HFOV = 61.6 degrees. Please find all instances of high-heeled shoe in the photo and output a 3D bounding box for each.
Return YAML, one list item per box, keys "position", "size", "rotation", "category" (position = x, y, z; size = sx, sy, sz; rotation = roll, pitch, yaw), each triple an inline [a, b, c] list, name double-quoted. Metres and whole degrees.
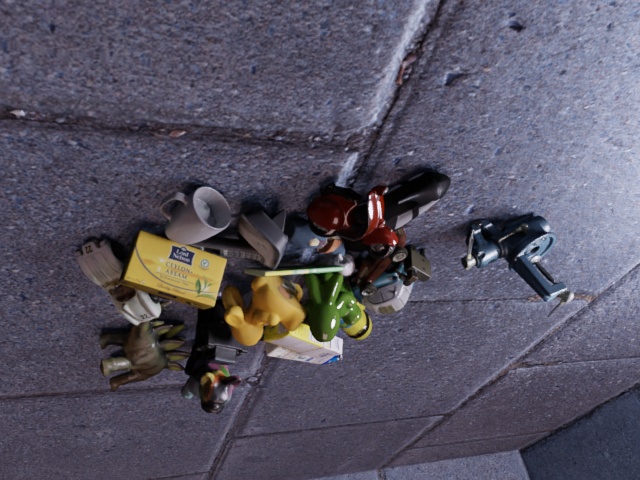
- position: [0.145, -0.056, 1.059]
  size: [0.145, 0.086, 0.249]
  rotation: [-25, 173, -35]
  category: "high-heeled shoe"

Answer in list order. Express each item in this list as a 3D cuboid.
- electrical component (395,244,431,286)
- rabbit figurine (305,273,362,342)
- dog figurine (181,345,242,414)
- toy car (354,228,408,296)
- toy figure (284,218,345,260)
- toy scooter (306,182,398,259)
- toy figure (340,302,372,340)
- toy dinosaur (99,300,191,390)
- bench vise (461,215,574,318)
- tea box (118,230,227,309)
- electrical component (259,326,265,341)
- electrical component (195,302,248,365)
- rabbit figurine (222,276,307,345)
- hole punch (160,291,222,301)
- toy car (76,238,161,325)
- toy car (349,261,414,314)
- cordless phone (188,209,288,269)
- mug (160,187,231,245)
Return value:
- position: [0.204, 0.056, 1.189]
  size: [0.078, 0.102, 0.045]
  rotation: [26, 134, -29]
  category: "electrical component"
- position: [0.023, 0.143, 1.153]
  size: [0.121, 0.170, 0.158]
  rotation: [-1, 111, 9]
  category: "rabbit figurine"
- position: [-0.251, 0.314, 1.276]
  size: [0.108, 0.191, 0.219]
  rotation: [16, 155, -20]
  category: "dog figurine"
- position: [0.120, 0.041, 1.144]
  size: [0.053, 0.089, 0.202]
  rotation: [5, 142, -26]
  category: "toy car"
- position: [-0.002, -0.001, 1.064]
  size: [0.154, 0.064, 0.058]
  rotation: [18, 137, -39]
  category: "toy figure"
- position: [0.062, -0.053, 0.964]
  size: [0.184, 0.075, 0.135]
  rotation: [24, 128, 18]
  category: "toy scooter"
- position: [0.067, 0.189, 1.330]
  size: [0.082, 0.089, 0.180]
  rotation: [-19, 147, 16]
  category: "toy figure"
- position: [-0.408, 0.250, 1.252]
  size: [0.198, 0.105, 0.471]
  rotation: [-10, 155, -19]
  category: "toy dinosaur"
- position: [0.428, 0.044, 1.138]
  size: [0.224, 0.241, 0.128]
  rotation: [-17, 144, -24]
  category: "bench vise"
- position: [-0.270, 0.058, 0.990]
  size: [0.169, 0.098, 0.068]
  rotation: [19, 160, -23]
  category: "tea box"
- position: [-0.169, 0.223, 1.336]
  size: [0.075, 0.048, 0.119]
  rotation: [10, 137, -28]
  category: "electrical component"
- position: [-0.223, 0.216, 1.227]
  size: [0.115, 0.134, 0.058]
  rotation: [19, 146, -38]
  category: "electrical component"
- position: [-0.133, 0.159, 1.140]
  size: [0.162, 0.122, 0.173]
  rotation: [24, 120, -33]
  category: "rabbit figurine"
- position: [-0.266, 0.093, 1.090]
  size: [0.142, 0.092, 0.115]
  rotation: [5, 145, -29]
  category: "hole punch"
- position: [-0.379, 0.080, 1.020]
  size: [0.073, 0.056, 0.201]
  rotation: [-21, 122, 12]
  category: "toy car"
- position: [0.150, 0.118, 1.250]
  size: [0.162, 0.103, 0.109]
  rotation: [-23, 143, 9]
  category: "toy car"
- position: [-0.157, -0.005, 0.983]
  size: [0.184, 0.088, 0.146]
  rotation: [4, 162, -9]
  category: "cordless phone"
- position: [-0.228, -0.037, 0.928]
  size: [0.107, 0.081, 0.109]
  rotation: [-30, 142, 34]
  category: "mug"
